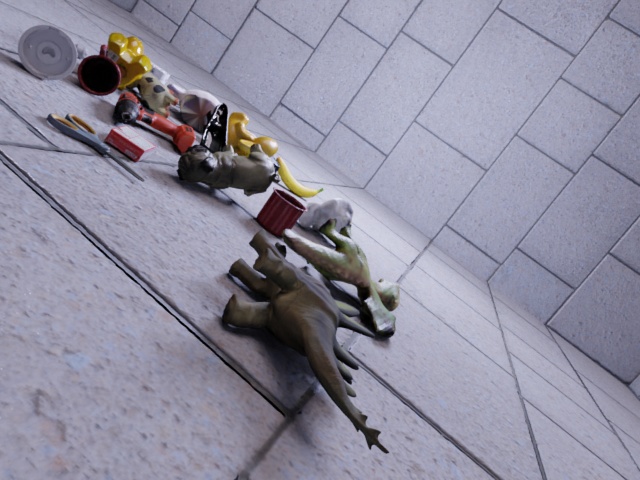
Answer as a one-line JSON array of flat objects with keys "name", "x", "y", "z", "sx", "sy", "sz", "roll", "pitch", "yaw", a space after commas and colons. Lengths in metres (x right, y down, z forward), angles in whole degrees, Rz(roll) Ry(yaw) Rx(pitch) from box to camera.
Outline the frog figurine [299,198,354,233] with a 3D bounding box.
[{"name": "frog figurine", "x": 0.004, "y": -0.069, "z": 1.380, "sx": 0.159, "sy": 0.125, "sz": 0.135, "roll": 26, "pitch": -21, "yaw": -4}]

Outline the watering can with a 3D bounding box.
[{"name": "watering can", "x": -0.340, "y": -0.397, "z": 1.668, "sx": 0.345, "sy": 0.103, "sz": 0.228, "roll": 30, "pitch": 14, "yaw": -22}]

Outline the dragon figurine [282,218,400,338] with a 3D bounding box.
[{"name": "dragon figurine", "x": 0.074, "y": 0.087, "z": 1.027, "sx": 0.245, "sy": 0.121, "sz": 0.409, "roll": 49, "pitch": 16, "yaw": 19}]
